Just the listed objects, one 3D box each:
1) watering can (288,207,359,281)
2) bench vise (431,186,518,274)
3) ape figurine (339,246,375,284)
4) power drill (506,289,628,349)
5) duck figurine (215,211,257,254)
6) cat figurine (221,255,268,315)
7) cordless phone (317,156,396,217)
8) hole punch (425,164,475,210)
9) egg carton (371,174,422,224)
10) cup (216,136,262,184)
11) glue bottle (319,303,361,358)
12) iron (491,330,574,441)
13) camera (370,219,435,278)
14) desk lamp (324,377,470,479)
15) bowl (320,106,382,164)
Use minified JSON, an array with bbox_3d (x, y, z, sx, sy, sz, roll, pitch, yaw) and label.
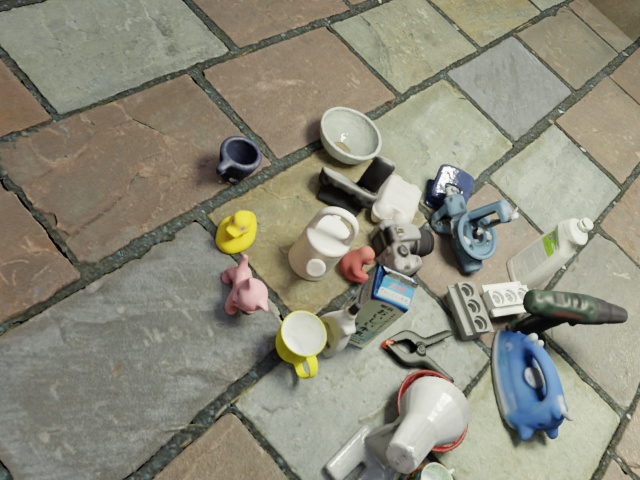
[{"bbox_3d":[0.013,0.005,1.174,0.101,0.194,0.173,10,56,-20],"label":"watering can"},{"bbox_3d":[0.360,-0.048,1.359,0.122,0.219,0.207,-31,76,-37],"label":"bench vise"},{"bbox_3d":[0.088,0.046,1.249,0.076,0.092,0.078,26,52,-8],"label":"ape figurine"},{"bbox_3d":[0.541,0.182,1.307,0.230,0.208,0.075,15,54,-16],"label":"power drill"},{"bbox_3d":[-0.164,-0.030,1.179,0.077,0.086,0.105,38,51,1],"label":"duck figurine"},{"bbox_3d":[-0.139,0.090,1.095,0.067,0.117,0.127,1,60,-25],"label":"cat figurine"},{"bbox_3d":[0.083,-0.150,1.313,0.148,0.185,0.094,24,52,-10],"label":"cordless phone"},{"bbox_3d":[0.337,-0.127,1.482,0.109,0.091,0.101,23,53,-11],"label":"hole punch"},{"bbox_3d":[0.186,-0.089,1.398,0.107,0.069,0.150,29,52,-6],"label":"egg carton"},{"bbox_3d":[-0.189,-0.158,1.244,0.091,0.095,0.118,41,51,4],"label":"cup"},{"bbox_3d":[0.039,0.162,1.099,0.037,0.173,0.078,-14,67,-32],"label":"glue bottle"},{"bbox_3d":[0.459,0.292,1.239,0.119,0.141,0.258,5,58,-23],"label":"iron"},{"bbox_3d":[0.204,0.018,1.318,0.137,0.100,0.143,-3,61,-27],"label":"camera"},{"bbox_3d":[0.142,0.353,1.001,0.118,0.213,0.204,48,52,9],"label":"desk lamp"},{"bbox_3d":[0.067,-0.249,1.440,0.168,0.074,0.167,13,55,-18],"label":"bowl"}]
